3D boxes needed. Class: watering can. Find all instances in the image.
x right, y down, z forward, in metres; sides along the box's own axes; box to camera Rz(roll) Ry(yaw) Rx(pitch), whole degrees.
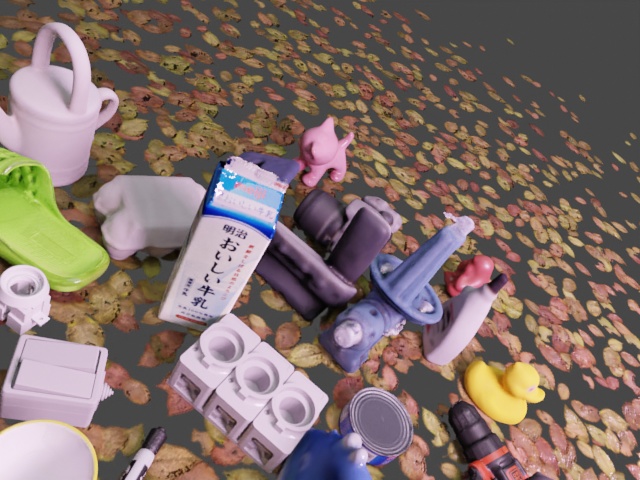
[{"bbox_3d":[-0.319,-0.161,0.678,0.101,0.194,0.173,34,40,0],"label":"watering can"}]

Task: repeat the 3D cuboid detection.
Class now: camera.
[{"bbox_3d":[0.041,-0.028,0.861,0.137,0.100,0.143,38,40,5],"label":"camera"}]

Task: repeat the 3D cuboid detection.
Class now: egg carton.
[{"bbox_3d":[-0.204,-0.028,0.722,0.151,0.069,0.107,-4,53,-36],"label":"egg carton"}]

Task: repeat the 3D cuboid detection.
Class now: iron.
[{"bbox_3d":[0.017,0.270,0.525,0.119,0.141,0.258,16,44,-20],"label":"iron"}]

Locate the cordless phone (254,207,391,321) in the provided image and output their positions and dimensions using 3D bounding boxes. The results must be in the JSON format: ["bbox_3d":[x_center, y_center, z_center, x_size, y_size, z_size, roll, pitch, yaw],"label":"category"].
[{"bbox_3d":[0.007,0.003,0.744,0.147,0.185,0.094,39,41,5],"label":"cordless phone"}]

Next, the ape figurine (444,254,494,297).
[{"bbox_3d":[0.244,0.058,0.920,0.078,0.092,0.076,-22,65,-44],"label":"ape figurine"}]

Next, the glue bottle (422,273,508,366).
[{"bbox_3d":[0.201,0.100,0.788,0.037,0.173,0.078,20,42,-16],"label":"glue bottle"}]

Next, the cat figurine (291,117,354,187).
[{"bbox_3d":[0.008,-0.151,0.945,0.128,0.117,0.067,-20,64,-44],"label":"cat figurine"}]

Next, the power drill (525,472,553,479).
[{"bbox_3d":[0.160,0.348,0.493,0.076,0.208,0.229,16,44,-20],"label":"power drill"}]

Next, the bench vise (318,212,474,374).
[{"bbox_3d":[0.108,0.071,0.718,0.121,0.219,0.208,34,40,0],"label":"bench vise"}]

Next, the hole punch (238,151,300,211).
[{"bbox_3d":[-0.096,-0.085,0.833,0.101,0.091,0.109,33,40,-1],"label":"hole punch"}]

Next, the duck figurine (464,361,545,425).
[{"bbox_3d":[0.262,0.200,0.799,0.104,0.086,0.078,38,40,4],"label":"duck figurine"}]
